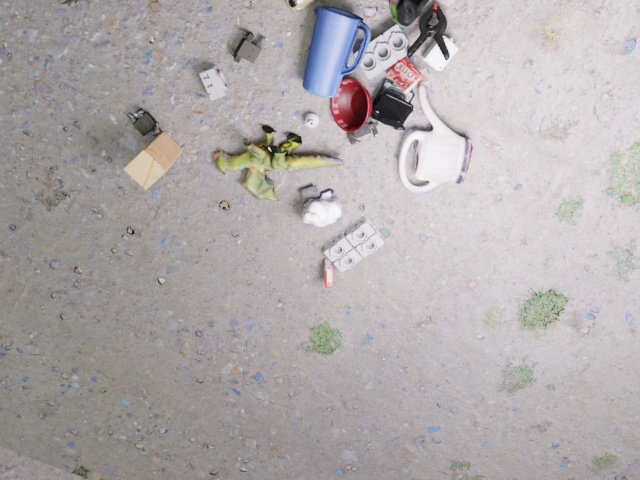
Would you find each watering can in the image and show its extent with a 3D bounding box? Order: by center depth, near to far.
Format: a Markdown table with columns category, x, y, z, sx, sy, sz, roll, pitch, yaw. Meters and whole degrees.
| category | x | y | z | sx | sy | sz | roll | pitch | yaw |
| --- | --- | --- | --- | --- | --- | --- | --- | --- | --- |
| watering can | 0.370 | -0.301 | 1.613 | 0.224 | 0.106 | 0.341 | 6 | 115 | -3 |

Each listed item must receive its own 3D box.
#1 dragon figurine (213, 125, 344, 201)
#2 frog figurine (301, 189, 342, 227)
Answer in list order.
| category | x | y | z | sx | sy | sz | roll | pitch | yaw |
| --- | --- | --- | --- | --- | --- | --- | --- | --- | --- |
| dragon figurine | -0.149 | -0.227 | 1.676 | 0.410 | 0.125 | 0.237 | 18 | 132 | -6 |
| frog figurine | 0.005 | -0.085 | 1.687 | 0.137 | 0.163 | 0.120 | -8 | 117 | 5 |
